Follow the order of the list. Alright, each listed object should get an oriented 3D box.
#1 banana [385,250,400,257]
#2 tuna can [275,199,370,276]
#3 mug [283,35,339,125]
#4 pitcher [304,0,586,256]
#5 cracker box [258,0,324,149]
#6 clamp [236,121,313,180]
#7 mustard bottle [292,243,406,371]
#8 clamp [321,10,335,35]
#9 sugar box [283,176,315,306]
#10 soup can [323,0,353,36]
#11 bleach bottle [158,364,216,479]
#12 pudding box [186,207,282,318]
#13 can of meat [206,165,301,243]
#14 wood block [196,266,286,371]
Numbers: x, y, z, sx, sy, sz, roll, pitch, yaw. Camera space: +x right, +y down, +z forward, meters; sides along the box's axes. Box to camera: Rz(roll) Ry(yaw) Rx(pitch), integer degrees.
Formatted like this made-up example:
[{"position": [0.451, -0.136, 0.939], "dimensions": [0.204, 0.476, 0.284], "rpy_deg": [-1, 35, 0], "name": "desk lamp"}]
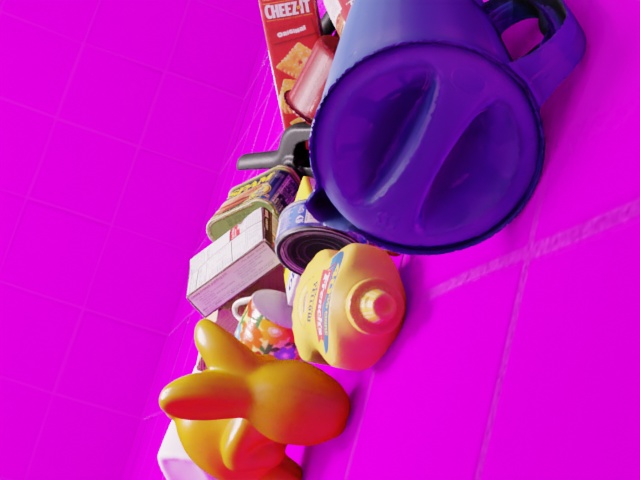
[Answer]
[{"position": [0.069, -0.068, 0.877], "dimensions": [0.197, 0.037, 0.070], "rpy_deg": [-83, -2, -55], "name": "banana"}, {"position": [0.003, 0.001, 0.953], "dimensions": [0.086, 0.086, 0.033], "rpy_deg": [122, 162, -53], "name": "tuna can"}, {"position": [0.014, -0.170, 1.181], "dimensions": [0.082, 0.093, 0.117], "rpy_deg": [-60, -4, 27], "name": "mug"}, {"position": [0.075, -0.107, 0.697], "dimensions": [0.242, 0.149, 0.145], "rpy_deg": [-83, 0, -61], "name": "pitcher"}, {"position": [-0.025, -0.239, 1.300], "dimensions": [0.164, 0.072, 0.214], "rpy_deg": [-95, -4, -53], "name": "cracker box"}, {"position": [-0.021, -0.081, 1.278], "dimensions": [0.172, 0.120, 0.039], "rpy_deg": [-30, 14, 50], "name": "clamp"}, {"position": [0.024, 0.052, 0.822], "dimensions": [0.192, 0.058, 0.096], "rpy_deg": [163, 119, -77], "name": "mustard bottle"}, {"position": [0.060, -0.348, 1.373], "dimensions": [0.164, 0.036, 0.210], "rpy_deg": [-59, 8, -20], "name": "clamp"}, {"position": [-0.008, 0.001, 1.120], "dimensions": [0.176, 0.048, 0.093], "rpy_deg": [-99, 26, -73], "name": "sugar box"}, {"position": [0.042, -0.261, 1.170], "dimensions": [0.069, 0.068, 0.102], "rpy_deg": [-62, 38, 44], "name": "soup can"}, {"position": [-0.129, 0.193, 1.352], "dimensions": [0.102, 0.068, 0.250], "rpy_deg": [74, -155, -44], "name": "bleach bottle"}, {"position": [-0.092, 0.023, 1.162], "dimensions": [0.114, 0.039, 0.090], "rpy_deg": [-37, 23, 14], "name": "pudding box"}, {"position": [-0.075, -0.033, 1.249], "dimensions": [0.102, 0.057, 0.083], "rpy_deg": [-24, 19, 30], "name": "can of meat"}, {"position": [-0.081, 0.075, 1.257], "dimensions": [0.206, 0.090, 0.090], "rpy_deg": [-90, 22, -62], "name": "wood block"}]
